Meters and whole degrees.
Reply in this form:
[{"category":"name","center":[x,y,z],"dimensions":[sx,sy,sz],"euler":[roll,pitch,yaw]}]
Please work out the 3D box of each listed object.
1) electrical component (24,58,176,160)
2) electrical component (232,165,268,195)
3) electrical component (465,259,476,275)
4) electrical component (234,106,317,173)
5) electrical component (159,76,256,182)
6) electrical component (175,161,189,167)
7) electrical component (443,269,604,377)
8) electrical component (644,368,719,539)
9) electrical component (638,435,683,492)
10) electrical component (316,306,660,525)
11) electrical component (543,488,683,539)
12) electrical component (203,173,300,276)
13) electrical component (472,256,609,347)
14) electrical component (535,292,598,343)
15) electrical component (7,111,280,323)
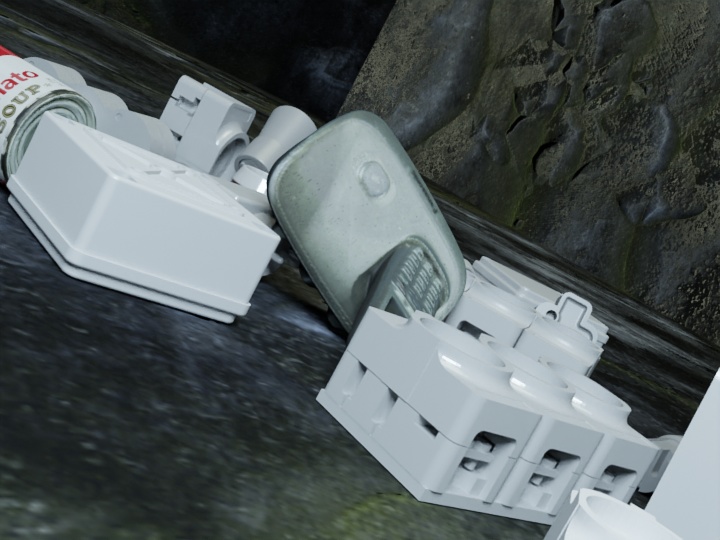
[{"category":"electrical component","center":[-0.208,-0.110,0.784],"dimensions":[0.138,0.052,0.074],"euler":[31,9,18]},{"category":"electrical component","center":[-0.078,-0.043,0.781],"dimensions":[0.048,0.055,0.066],"euler":[19,13,-48]},{"category":"electrical component","center":[0.079,0.004,1.022],"dimensions":[0.066,0.048,0.055],"euler":[-3,26,-29]},{"category":"electrical component","center":[-0.067,-0.091,0.826],"dimensions":[0.044,0.044,0.065],"euler":[30,52,10]},{"category":"electrical component","center":[-0.124,-0.094,0.827],"dimensions":[0.056,0.089,0.050],"euler":[30,9,15]},{"category":"electrical component","center":[-0.129,-0.055,0.748],"dimensions":[0.040,0.040,0.078],"euler":[31,9,19]},{"category":"electrical component","center":[0.091,0.046,0.767],"dimensions":[0.150,0.061,0.089],"euler":[30,9,16]},{"category":"electrical component","center":[0.187,0.106,0.544],"dimensions":[0.057,0.113,0.078],"euler":[28,8,20]},{"category":"electrical component","center":[0.198,0.128,0.703],"dimensions":[0.046,0.040,0.040],"euler":[10,19,-45]},{"category":"electrical component","center":[0.069,0.073,0.536],"dimensions":[0.150,0.061,0.089],"euler":[21,11,-41]},{"category":"electrical component","center":[0.083,0.113,0.367],"dimensions":[0.050,0.055,0.089],"euler":[30,9,10]},{"category":"electrical component","center":[-0.071,-0.021,0.706],"dimensions":[0.077,0.047,0.066],"euler":[34,10,33]},{"category":"electrical component","center":[0.161,0.044,1.018],"dimensions":[0.109,0.056,0.108],"euler":[24,9,-22]},{"category":"electrical component","center":[0.152,0.060,0.861],"dimensions":[0.058,0.078,0.057],"euler":[29,-10,1]},{"category":"electrical component","center":[-0.117,-0.029,0.574],"dimensions":[0.109,0.056,0.109],"euler":[21,11,-40]}]
